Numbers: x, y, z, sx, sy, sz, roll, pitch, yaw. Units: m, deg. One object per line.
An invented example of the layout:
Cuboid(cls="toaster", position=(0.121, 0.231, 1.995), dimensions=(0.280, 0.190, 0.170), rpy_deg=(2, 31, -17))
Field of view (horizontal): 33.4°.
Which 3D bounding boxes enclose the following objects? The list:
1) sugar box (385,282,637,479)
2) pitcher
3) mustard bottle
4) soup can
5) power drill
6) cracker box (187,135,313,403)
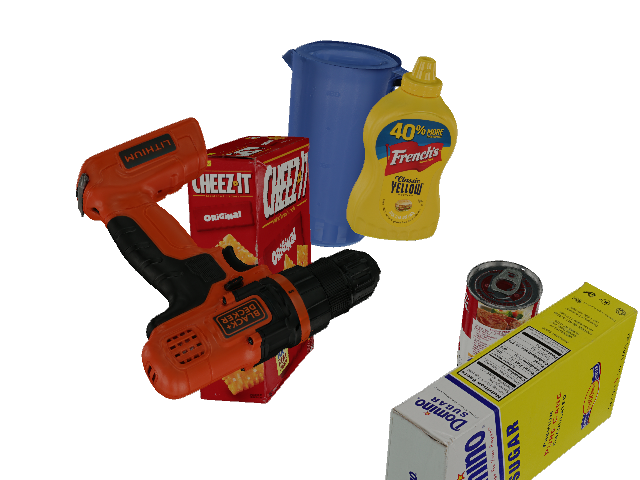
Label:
Cuboid(cls="sugar box", position=(0.113, 0.102, 0.626), dimensions=(0.048, 0.093, 0.175), rpy_deg=(30, 44, 35))
Cuboid(cls="pitcher", position=(0.029, -0.117, 1.321), dimensions=(0.144, 0.243, 0.149), rpy_deg=(-3, 25, -22))
Cuboid(cls="mustard bottle", position=(0.089, -0.095, 1.096), dimensions=(0.096, 0.192, 0.058), rpy_deg=(4, 27, -13))
Cuboid(cls="soup can", position=(0.164, 0.079, 0.985), dimensions=(0.068, 0.102, 0.068), rpy_deg=(1, 37, -1))
Cuboid(cls="power drill", position=(-0.073, 0.002, 0.759), dimensions=(0.184, 0.188, 0.057), rpy_deg=(-25, -25, -27))
Cuboid(cls="cracker box", position=(-0.056, 0.019, 0.967), dimensions=(0.072, 0.214, 0.164), rpy_deg=(2, 12, 15))
